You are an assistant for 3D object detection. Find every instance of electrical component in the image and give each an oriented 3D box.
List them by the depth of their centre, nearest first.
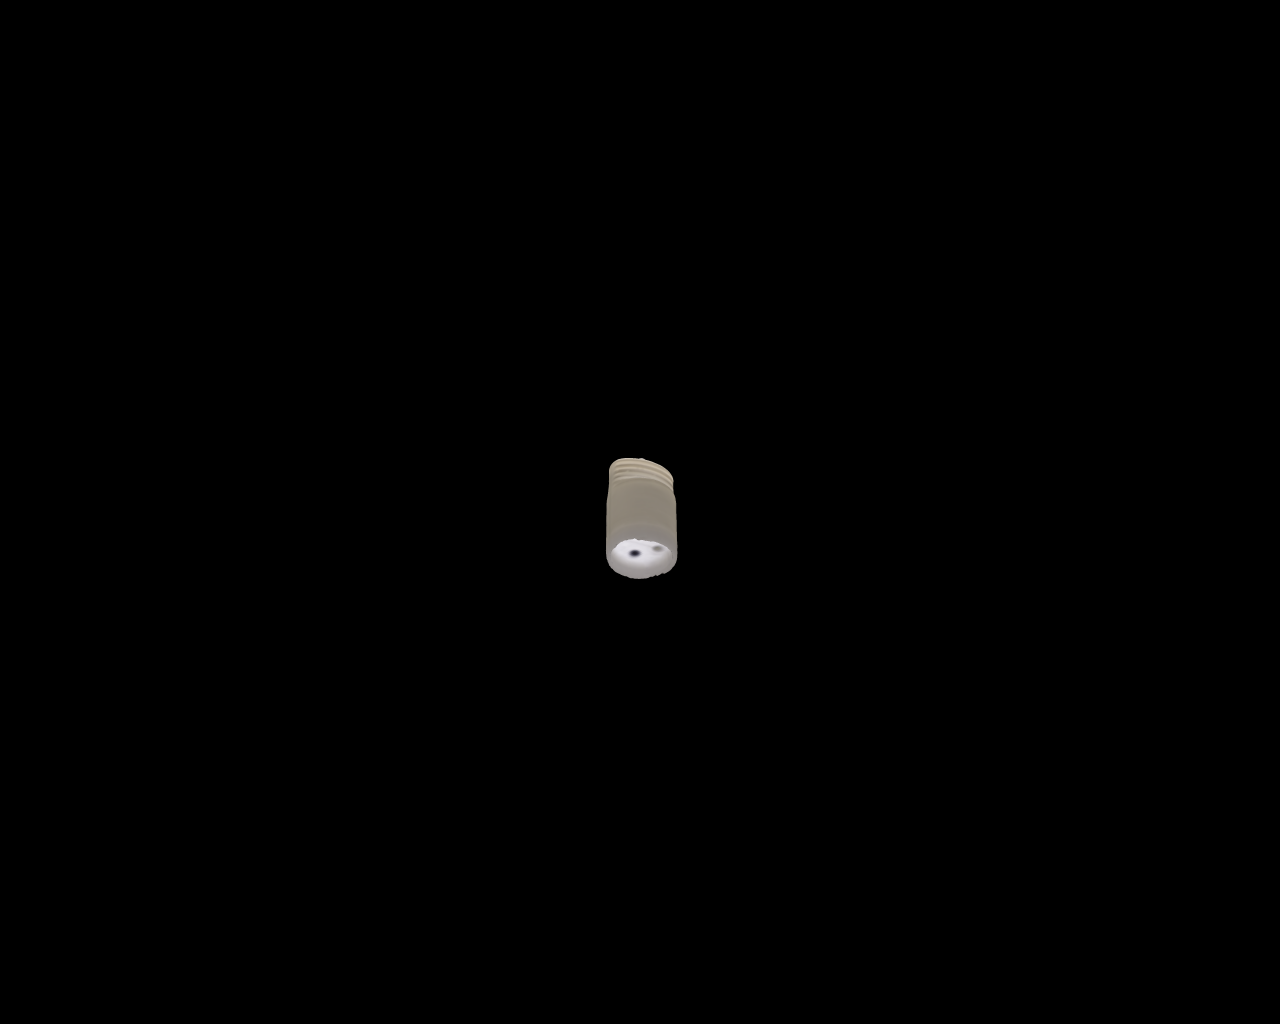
[{"bbox_3d":[0.001,-0.003,0.650,0.043,0.081,0.043,0,-38,0],"label":"electrical component"}]
